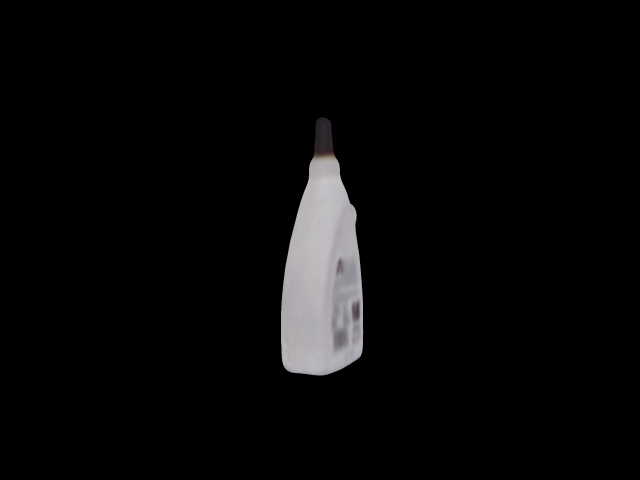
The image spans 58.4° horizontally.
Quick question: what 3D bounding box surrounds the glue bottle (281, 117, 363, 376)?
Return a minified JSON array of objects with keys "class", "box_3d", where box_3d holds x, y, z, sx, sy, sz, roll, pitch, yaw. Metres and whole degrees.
[{"class":"glue bottle","box_3d":[0.004,0.001,0.400,0.037,0.173,0.078,0,0,25]}]
